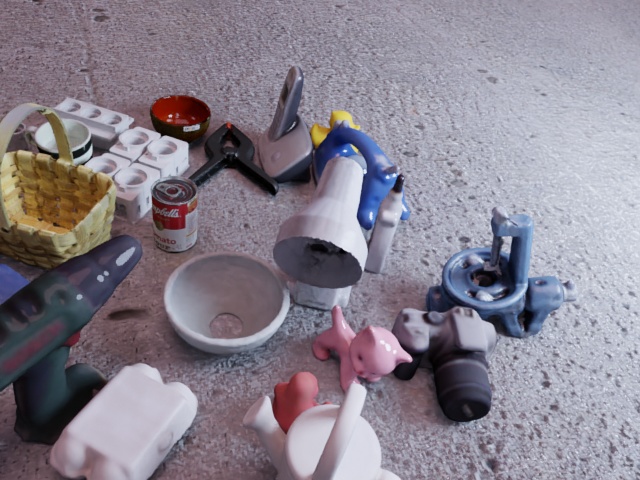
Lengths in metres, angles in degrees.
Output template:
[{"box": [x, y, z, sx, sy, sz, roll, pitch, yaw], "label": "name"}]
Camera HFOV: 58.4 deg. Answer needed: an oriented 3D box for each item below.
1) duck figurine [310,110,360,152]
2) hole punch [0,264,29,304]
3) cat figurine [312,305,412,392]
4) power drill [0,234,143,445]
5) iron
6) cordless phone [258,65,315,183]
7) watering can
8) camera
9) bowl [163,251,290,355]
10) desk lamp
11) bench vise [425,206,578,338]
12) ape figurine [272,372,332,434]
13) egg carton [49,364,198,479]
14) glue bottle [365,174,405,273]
[{"box": [0.033, -0.221, 1.152, 0.104, 0.086, 0.077, 18, 42, 7], "label": "duck figurine"}, {"box": [-0.385, 0.096, 0.704, 0.101, 0.091, 0.109, 19, 43, 8], "label": "hole punch"}, {"box": [0.054, 0.137, 0.746, 0.067, 0.118, 0.127, -24, 53, -33], "label": "cat figurine"}, {"box": [-0.283, 0.118, 0.618, 0.075, 0.208, 0.230, 32, 45, 20], "label": "power drill"}, {"box": [0.062, -0.138, 1.028, 0.119, 0.141, 0.257, -15, 49, -27], "label": "iron"}, {"box": [-0.056, -0.209, 1.044, 0.094, 0.185, 0.147, -4, 45, -18], "label": "cordless phone"}, {"box": [0.003, 0.220, 0.588, 0.173, 0.194, 0.101, 7, 42, -6], "label": "watering can"}, {"box": [0.172, 0.161, 0.762, 0.143, 0.101, 0.136, 7, 42, -6], "label": "camera"}, {"box": [-0.127, 0.096, 0.779, 0.167, 0.075, 0.167, 7, 42, -6], "label": "bowl"}, {"box": [0.007, 0.003, 0.809, 0.118, 0.213, 0.203, 14, 42, 2], "label": "desk lamp"}, {"box": [0.275, 0.039, 0.830, 0.208, 0.220, 0.121, -5, 45, -18], "label": "bench vise"}, {"box": [-0.023, 0.193, 0.686, 0.077, 0.092, 0.076, 36, 47, 24], "label": "ape figurine"}, {"box": [-0.212, 0.211, 0.638, 0.107, 0.069, 0.150, 24, 43, 12], "label": "egg carton"}, {"box": [0.106, -0.031, 0.900, 0.037, 0.173, 0.078, 15, 42, 3], "label": "glue bottle"}]
